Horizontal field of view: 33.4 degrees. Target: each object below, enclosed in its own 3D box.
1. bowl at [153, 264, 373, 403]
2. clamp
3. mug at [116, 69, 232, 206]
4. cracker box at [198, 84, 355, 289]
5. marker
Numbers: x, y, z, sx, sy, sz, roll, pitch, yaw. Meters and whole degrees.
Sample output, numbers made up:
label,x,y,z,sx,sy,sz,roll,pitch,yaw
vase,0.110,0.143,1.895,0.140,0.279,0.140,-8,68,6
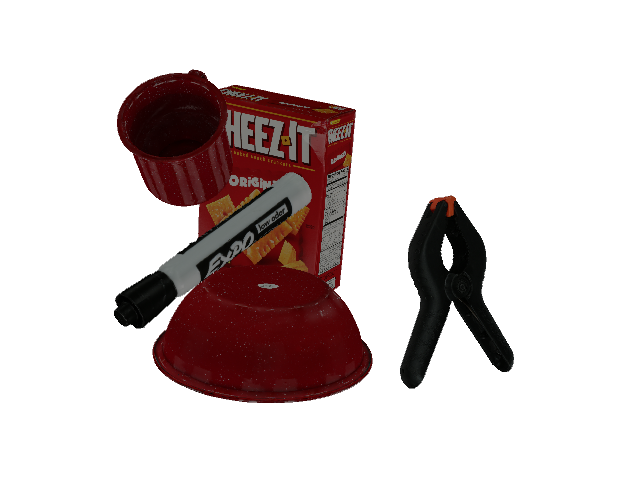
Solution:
label,x,y,z,sx,sy,sz,roll,pitch,yaw
bowl,-0.040,0.058,0.774,0.162,0.055,0.162,3,18,-1
clamp,0.109,0.049,0.951,0.120,0.171,0.039,-15,2,-36
mug,-0.118,-0.093,0.924,0.093,0.117,0.081,6,-30,8
cracker box,-0.055,-0.055,1.212,0.164,0.214,0.072,15,23,26
marker,-0.050,0.004,0.507,0.020,0.020,0.120,0,30,49
